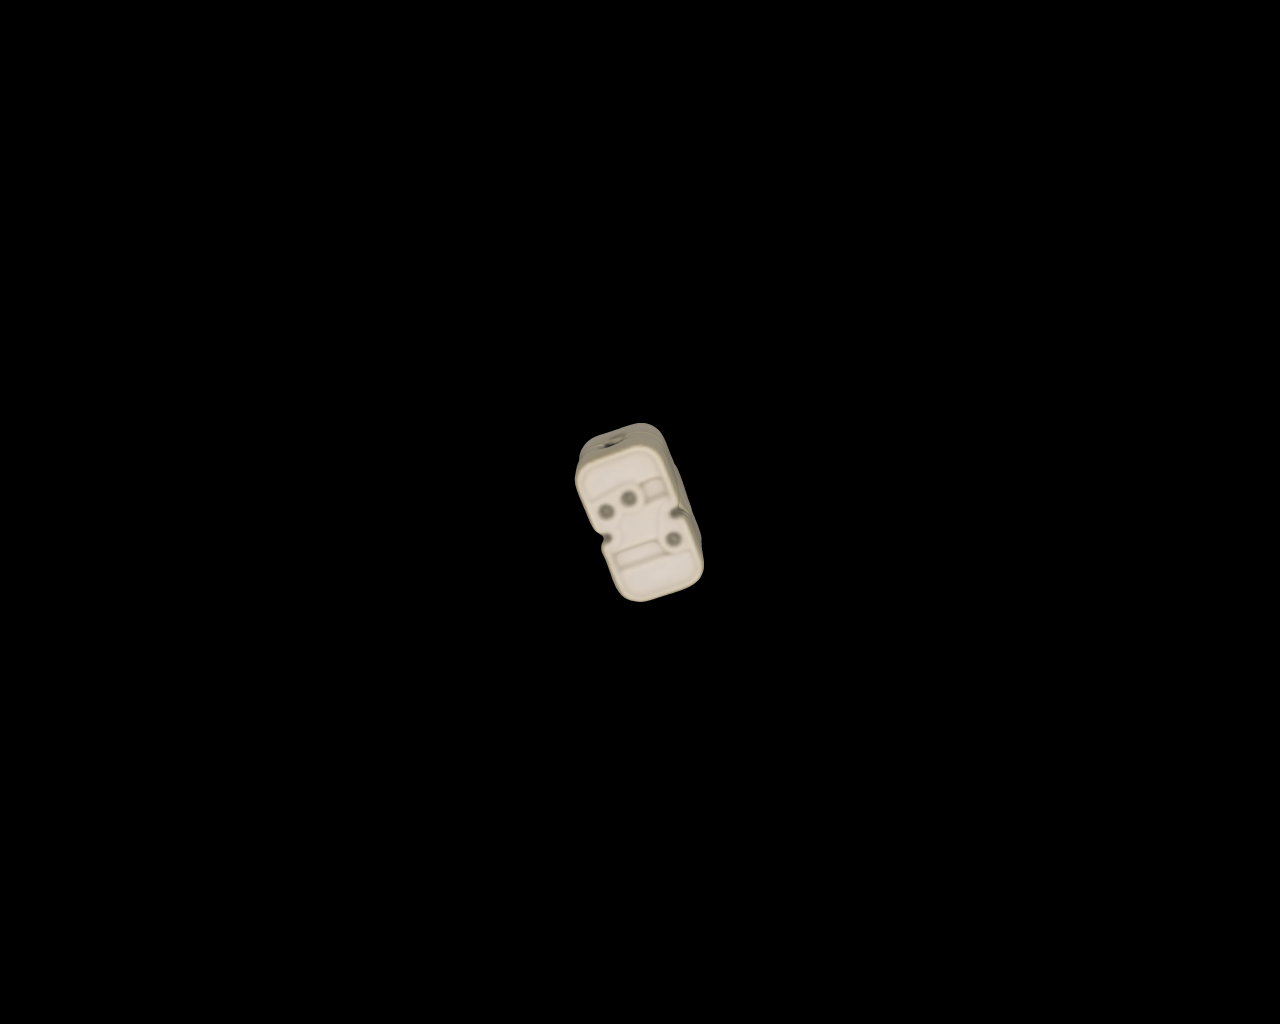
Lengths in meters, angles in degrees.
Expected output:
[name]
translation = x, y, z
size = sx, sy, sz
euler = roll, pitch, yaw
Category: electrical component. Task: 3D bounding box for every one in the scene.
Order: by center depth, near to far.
[electrical component]
translation = 0.001, -0.003, 0.650
size = 0.054, 0.095, 0.059
euler = -19, 20, 7
